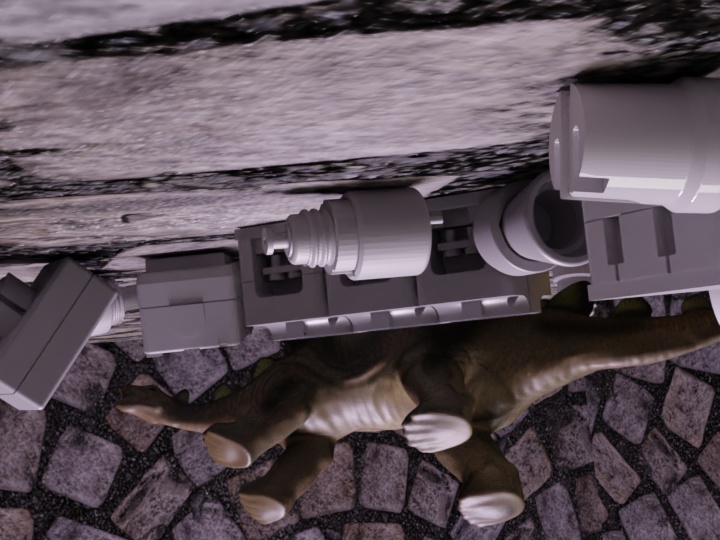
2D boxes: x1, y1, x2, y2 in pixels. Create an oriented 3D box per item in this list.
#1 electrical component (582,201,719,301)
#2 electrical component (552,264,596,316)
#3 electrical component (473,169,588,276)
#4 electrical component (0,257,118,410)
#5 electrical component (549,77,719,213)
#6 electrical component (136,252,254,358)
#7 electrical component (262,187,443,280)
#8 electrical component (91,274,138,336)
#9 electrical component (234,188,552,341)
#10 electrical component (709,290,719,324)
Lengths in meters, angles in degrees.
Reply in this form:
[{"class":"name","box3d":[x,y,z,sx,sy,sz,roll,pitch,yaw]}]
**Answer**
[{"class":"electrical component","box3d":[0.168,-0.028,0.401,0.150,0.061,0.089,-4,176,-28]},{"class":"electrical component","box3d":[0.173,0.008,0.850,0.040,0.078,0.040,1,164,0]},{"class":"electrical component","box3d":[0.082,-0.021,0.494,0.045,0.045,0.055,-4,176,-21]},{"class":"electrical component","box3d":[-0.200,0.027,0.626,0.076,0.083,0.047,39,156,-22]},{"class":"electrical component","box3d":[0.083,-0.037,0.317,0.046,0.040,0.040,1,175,-7]},{"class":"electrical component","box3d":[-0.108,0.019,0.717,0.062,0.061,0.096,-6,-176,1]},{"class":"electrical component","box3d":[-0.004,-0.015,0.480,0.078,0.040,0.040,-4,176,-17]},{"class":"electrical component","box3d":[-0.183,0.024,0.755,0.062,0.048,0.048,-11,180,-35]},{"class":"electrical component","box3d":[0.020,0.001,0.590,0.150,0.061,0.089,-8,176,23]},{"class":"electrical component","box3d":[0.214,-0.008,0.529,0.064,0.099,0.099,-1,180,42]}]
